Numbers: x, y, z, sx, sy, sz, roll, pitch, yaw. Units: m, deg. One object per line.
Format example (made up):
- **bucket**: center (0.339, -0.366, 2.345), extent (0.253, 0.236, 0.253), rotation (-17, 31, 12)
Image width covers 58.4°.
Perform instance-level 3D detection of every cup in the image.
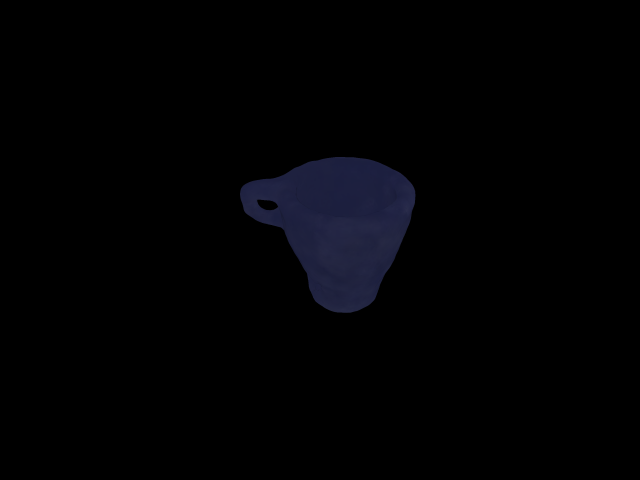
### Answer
- **cup**: center (0.004, 0.001, 0.400), extent (0.117, 0.095, 0.091), rotation (5, 36, 7)
